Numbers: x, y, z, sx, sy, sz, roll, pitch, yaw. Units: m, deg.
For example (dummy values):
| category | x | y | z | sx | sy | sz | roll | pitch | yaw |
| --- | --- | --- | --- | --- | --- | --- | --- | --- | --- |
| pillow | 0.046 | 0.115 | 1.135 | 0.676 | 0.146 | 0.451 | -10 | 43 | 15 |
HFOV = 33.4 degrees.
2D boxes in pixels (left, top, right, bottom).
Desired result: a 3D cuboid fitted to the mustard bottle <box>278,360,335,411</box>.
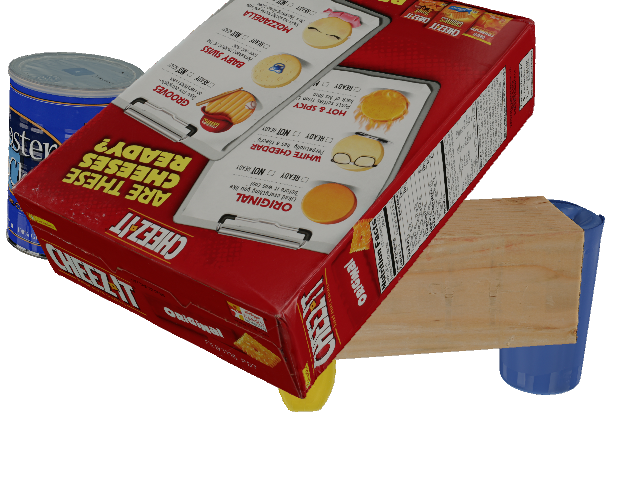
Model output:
| category | x | y | z | sx | sy | sz | roll | pitch | yaw |
| --- | --- | --- | --- | --- | --- | --- | --- | --- | --- |
| mustard bottle | -0.022 | 0.086 | 1.107 | 0.058 | 0.096 | 0.191 | -2 | 28 | -5 |

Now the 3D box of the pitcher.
| category | x | y | z | sx | sy | sz | roll | pitch | yaw |
| --- | --- | --- | --- | --- | --- | --- | --- | --- | --- |
| pitcher | 0.285 | 0.076 | 1.397 | 0.149 | 0.243 | 0.144 | 6 | 20 | 16 |

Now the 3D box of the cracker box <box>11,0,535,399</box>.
| category | x | y | z | sx | sy | sz | roll | pitch | yaw |
| --- | --- | --- | --- | --- | --- | --- | --- | --- | --- |
| cracker box | -0.015 | -0.044 | 0.532 | 0.164 | 0.072 | 0.213 | 22 | 56 | 30 |

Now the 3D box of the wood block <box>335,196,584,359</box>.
| category | x | y | z | sx | sy | sz | roll | pitch | yaw |
| --- | --- | --- | --- | --- | --- | --- | --- | --- | --- |
| wood block | 0.075 | 0.026 | 0.780 | 0.206 | 0.090 | 0.091 | -3 | 18 | -7 |

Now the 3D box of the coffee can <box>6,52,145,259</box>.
| category | x | y | z | sx | sy | sz | roll | pitch | yaw |
| --- | --- | --- | --- | --- | --- | --- | --- | --- | --- |
| coffee can | -0.194 | -0.067 | 0.841 | 0.102 | 0.140 | 0.103 | 7 | 23 | -3 |
